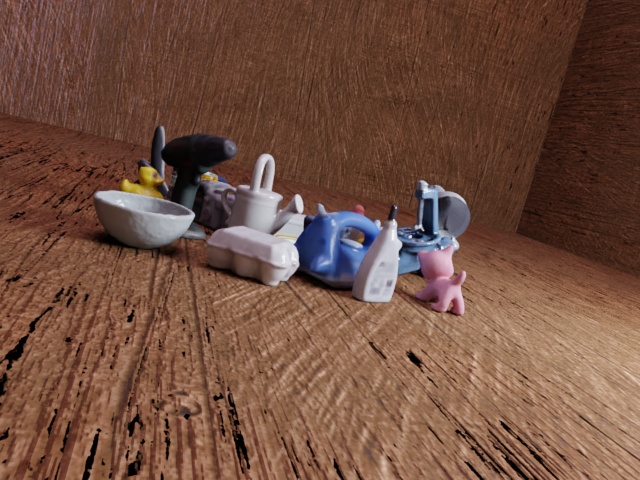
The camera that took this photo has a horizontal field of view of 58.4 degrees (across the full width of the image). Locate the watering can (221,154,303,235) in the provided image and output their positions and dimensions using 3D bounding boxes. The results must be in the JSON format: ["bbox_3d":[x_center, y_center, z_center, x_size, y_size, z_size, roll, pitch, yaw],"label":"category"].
[{"bbox_3d":[-0.122,-0.083,1.206,0.173,0.194,0.101,13,9,-8],"label":"watering can"}]

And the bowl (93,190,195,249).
[{"bbox_3d":[-0.301,-0.028,0.972,0.167,0.075,0.167,14,9,-2],"label":"bowl"}]

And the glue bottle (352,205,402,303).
[{"bbox_3d":[0.110,0.023,0.995,0.078,0.173,0.037,7,12,-38],"label":"glue bottle"}]

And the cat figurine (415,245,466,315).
[{"bbox_3d":[0.233,0.067,1.091,0.067,0.118,0.127,10,10,-25],"label":"cat figurine"}]

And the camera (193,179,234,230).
[{"bbox_3d":[-0.220,-0.081,1.335,0.142,0.101,0.137,22,12,39],"label":"camera"}]

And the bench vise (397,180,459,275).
[{"bbox_3d":[0.241,-0.024,1.334,0.121,0.220,0.208,21,11,36],"label":"bench vise"}]

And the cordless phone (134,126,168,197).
[{"bbox_3d":[-0.437,-0.214,1.533,0.094,0.185,0.147,10,10,-26],"label":"cordless phone"}]

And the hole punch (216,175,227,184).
[{"bbox_3d":[-0.327,-0.144,1.580,0.109,0.091,0.100,5,13,-45],"label":"hole punch"}]

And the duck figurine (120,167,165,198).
[{"bbox_3d":[-0.427,-0.136,1.391,0.105,0.086,0.077,13,9,-11],"label":"duck figurine"}]

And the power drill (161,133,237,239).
[{"bbox_3d":[-0.252,-0.113,1.139,0.076,0.208,0.228,5,13,-44],"label":"power drill"}]

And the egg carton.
[{"bbox_3d":[-0.112,0.024,0.968,0.150,0.069,0.107,17,9,13],"label":"egg carton"}]

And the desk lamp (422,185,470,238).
[{"bbox_3d":[0.292,-0.033,1.485,0.118,0.213,0.203,13,9,-7],"label":"desk lamp"}]

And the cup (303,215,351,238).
[{"bbox_3d":[0.011,0.004,1.199,0.118,0.095,0.091,6,12,-42],"label":"cup"}]

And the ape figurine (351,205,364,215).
[{"bbox_3d":[0.110,-0.063,1.767,0.078,0.092,0.075,6,12,-42],"label":"ape figurine"}]

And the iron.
[{"bbox_3d":[0.061,0.011,1.090,0.259,0.141,0.118,5,13,-45],"label":"iron"}]
